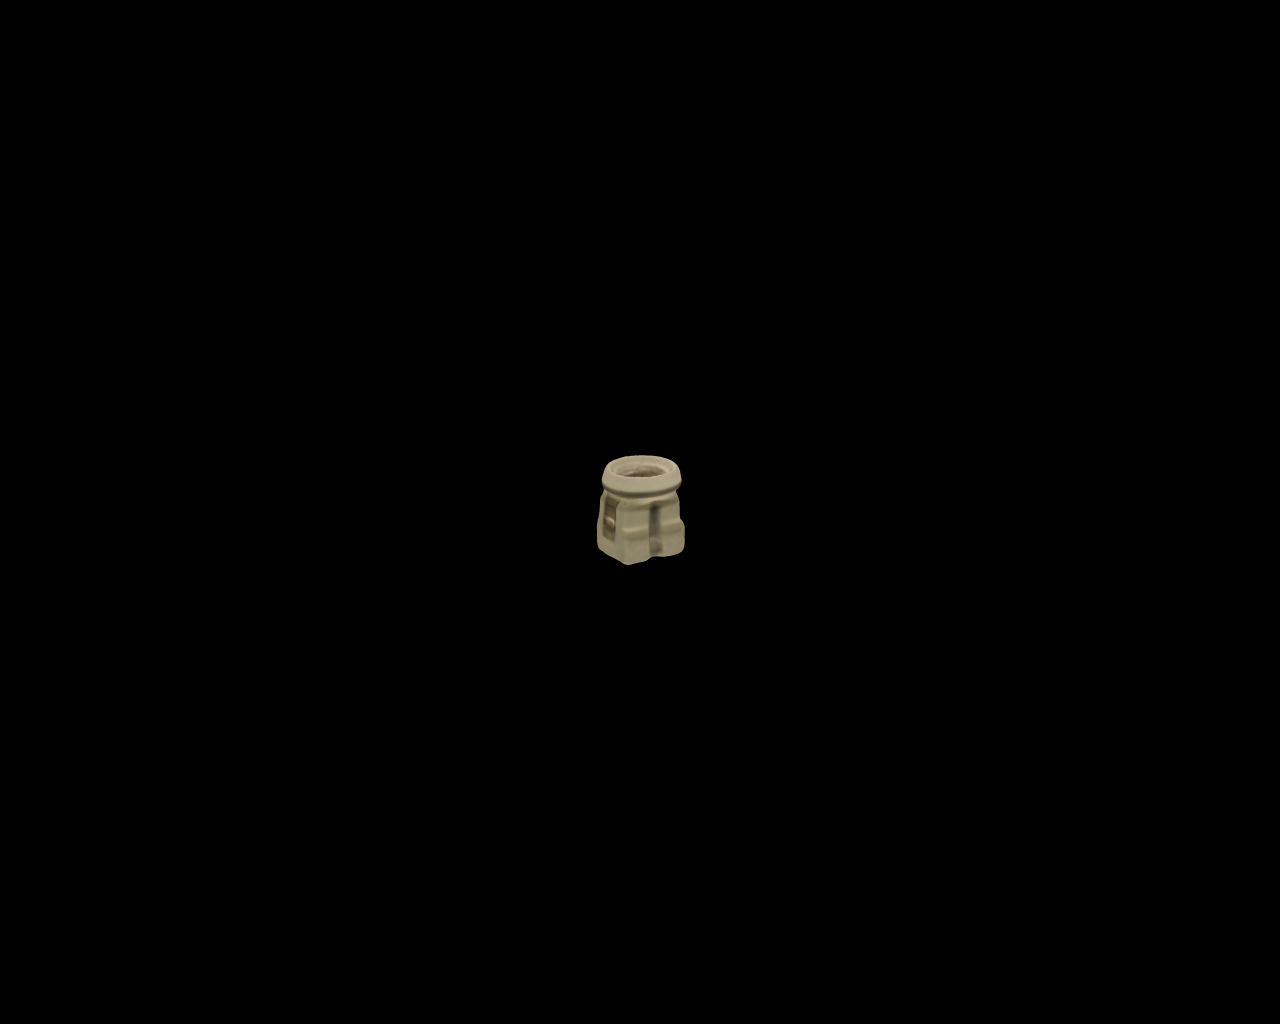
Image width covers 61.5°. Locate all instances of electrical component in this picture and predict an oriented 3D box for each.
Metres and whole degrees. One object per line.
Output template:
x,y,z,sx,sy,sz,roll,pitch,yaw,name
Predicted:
0.001,-0.003,0.650,0.066,0.055,0.048,-12,23,-31,electrical component
